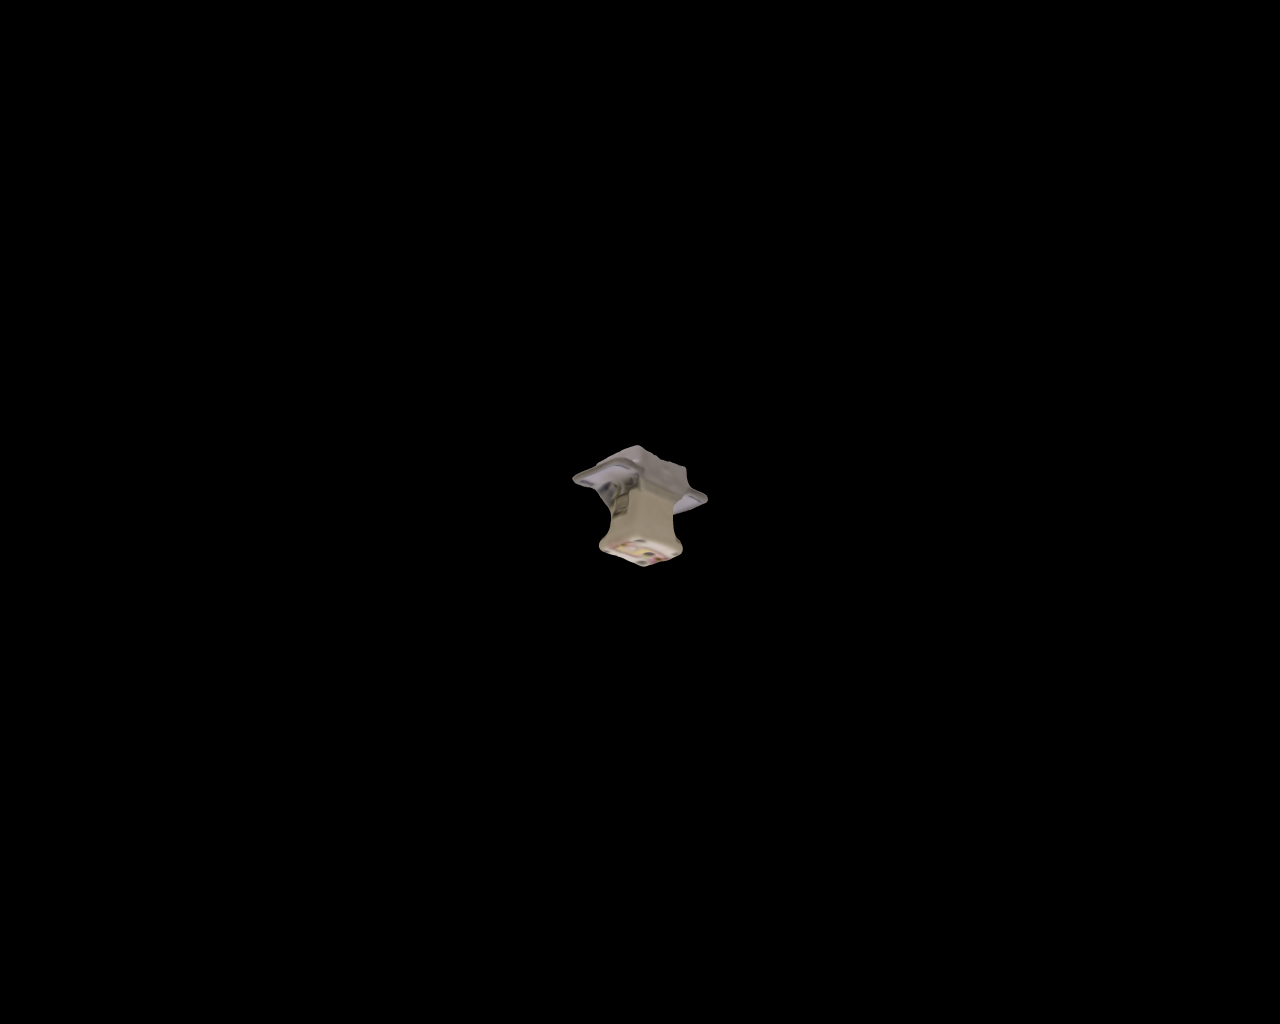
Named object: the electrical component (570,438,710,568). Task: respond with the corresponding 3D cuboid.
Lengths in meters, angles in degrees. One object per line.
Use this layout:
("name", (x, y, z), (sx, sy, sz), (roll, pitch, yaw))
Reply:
("electrical component", (0.001, -0.003, 0.650), (0.042, 0.064, 0.081), (-22, -31, 40))
